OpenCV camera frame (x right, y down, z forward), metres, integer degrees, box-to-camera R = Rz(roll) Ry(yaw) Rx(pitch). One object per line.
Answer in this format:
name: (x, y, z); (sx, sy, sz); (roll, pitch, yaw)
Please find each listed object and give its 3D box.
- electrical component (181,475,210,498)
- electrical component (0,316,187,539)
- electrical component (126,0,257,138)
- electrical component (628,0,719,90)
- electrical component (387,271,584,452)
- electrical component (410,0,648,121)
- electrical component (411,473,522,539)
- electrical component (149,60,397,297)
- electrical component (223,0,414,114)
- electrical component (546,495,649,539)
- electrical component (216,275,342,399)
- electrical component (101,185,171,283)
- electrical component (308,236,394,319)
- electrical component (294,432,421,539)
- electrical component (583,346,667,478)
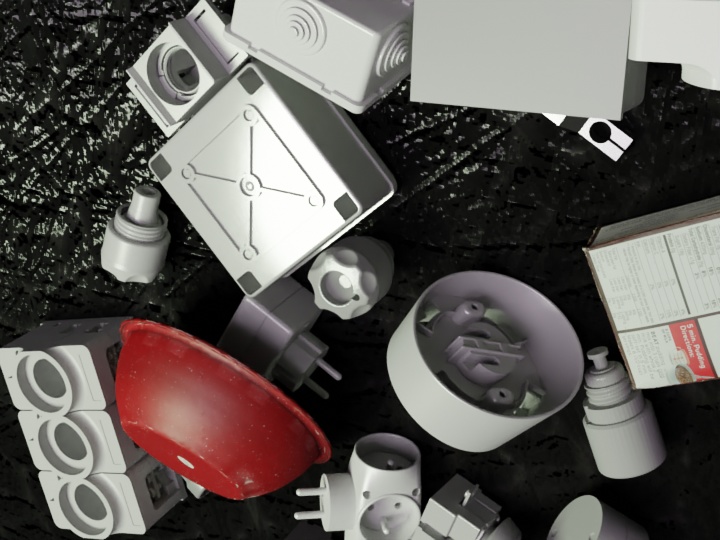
electrical component: (-0.116, 0.134, 0.772); (0.046, 0.040, 0.040); (46, 124, 10)
electrical component: (-0.199, 0.116, 0.795); (0.089, 0.062, 0.150); (-4, 108, 29)
electrical component: (-0.096, -0.122, 0.639); (0.081, 0.064, 0.042); (-37, 92, 34)
electrical component: (0.174, -0.119, 0.446); (0.089, 0.150, 0.061); (9, 113, 25)
electrical component: (0.068, 0.051, 0.608); (0.099, 0.099, 0.064); (45, 130, 5)
electrical component: (0.088, -0.172, 0.514); (0.105, 0.060, 0.186); (10, 108, 25)
electrical component: (0.069, 0.169, 0.685); (0.055, 0.048, 0.066); (32, 122, 21)
electrical component: (-0.053, -0.058, 0.648); (0.109, 0.056, 0.108); (-36, 91, 34)
electrical component: (-0.010, -0.138, 0.568); (0.100, 0.099, 0.048); (31, 134, 13)
electrical component: (0.102, 0.191, 0.639); (0.074, 0.052, 0.138); (32, 100, -14)
electrical component: (-0.046, 0.053, 0.696); (0.077, 0.047, 0.065); (38, 123, 8)
electrical component: (-0.148, -0.026, 0.720); (0.043, 0.043, 0.062); (27, 119, 15)
electrical component: (0.000, 0.000, 0.641); (0.043, 0.062, 0.043); (11, 115, 24)
electrical component: (-0.003, 0.151, 0.703); (0.079, 0.044, 0.077); (0, 116, -13)
electrical component: (0.146, 0.081, 0.610); (0.040, 0.040, 0.078); (-13, 104, 31)
